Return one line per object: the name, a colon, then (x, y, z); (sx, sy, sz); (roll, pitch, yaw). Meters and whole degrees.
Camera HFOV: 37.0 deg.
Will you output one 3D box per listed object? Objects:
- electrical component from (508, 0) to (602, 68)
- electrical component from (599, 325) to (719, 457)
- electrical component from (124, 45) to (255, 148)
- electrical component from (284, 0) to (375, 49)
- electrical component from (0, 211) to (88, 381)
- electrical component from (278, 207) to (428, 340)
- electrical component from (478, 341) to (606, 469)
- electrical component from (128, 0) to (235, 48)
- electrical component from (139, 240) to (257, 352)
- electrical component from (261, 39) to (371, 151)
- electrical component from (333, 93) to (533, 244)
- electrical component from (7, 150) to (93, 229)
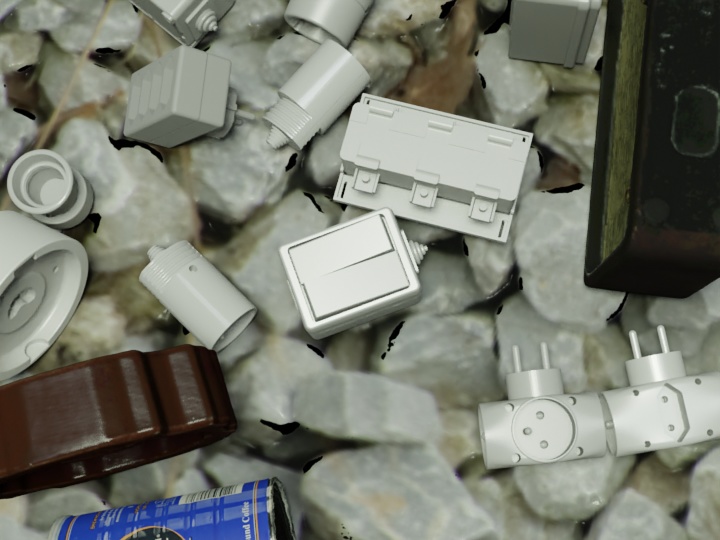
electrical component: (0.135, -0.207, 0.725); (0.056, 0.108, 0.108); (8, 80, 7)
electrical component: (0.196, 0.076, 0.704); (0.077, 0.043, 0.079); (-11, 80, 1)
electrical component: (-0.110, -0.113, 0.743); (0.076, 0.083, 0.047); (12, 78, -33)
electrical component: (-0.021, -0.188, 0.758); (0.055, 0.055, 0.047); (26, 86, 7)
electrical component: (-0.239, 0.012, 0.708); (0.060, 0.108, 0.108); (30, 83, 14)
electrical component: (0.000, 0.000, 0.719); (0.096, 0.061, 0.061); (-20, 80, -1)
electrical component: (0.116, 0.087, 0.706); (0.077, 0.044, 0.079); (-6, 80, 2)
electrical component: (-0.131, -0.206, 0.762); (0.096, 0.061, 0.061); (40, 84, 9)
electrical component: (-0.114, 0.013, 0.731); (0.081, 0.043, 0.043); (44, 85, 9)
electrical component: (-0.035, -0.116, 0.750); (0.043, 0.043, 0.081); (41, 84, 9)
electrical component: (0.050, -0.073, 0.728); (0.121, 0.063, 0.078); (14, 81, 6)
electrical component: (-0.212, -0.054, 0.742); (0.045, 0.055, 0.045); (0, 80, 2)
